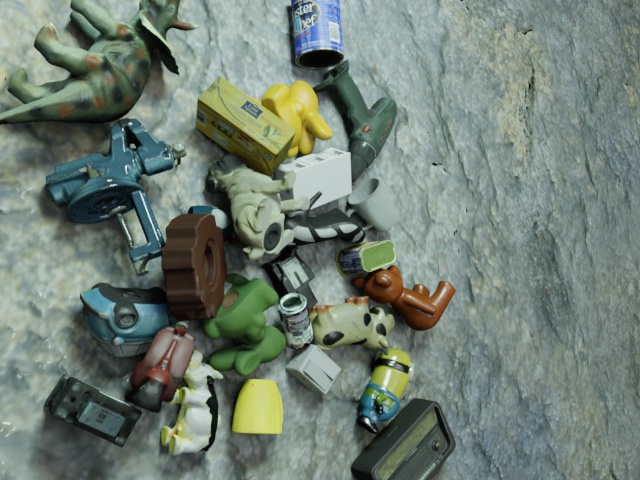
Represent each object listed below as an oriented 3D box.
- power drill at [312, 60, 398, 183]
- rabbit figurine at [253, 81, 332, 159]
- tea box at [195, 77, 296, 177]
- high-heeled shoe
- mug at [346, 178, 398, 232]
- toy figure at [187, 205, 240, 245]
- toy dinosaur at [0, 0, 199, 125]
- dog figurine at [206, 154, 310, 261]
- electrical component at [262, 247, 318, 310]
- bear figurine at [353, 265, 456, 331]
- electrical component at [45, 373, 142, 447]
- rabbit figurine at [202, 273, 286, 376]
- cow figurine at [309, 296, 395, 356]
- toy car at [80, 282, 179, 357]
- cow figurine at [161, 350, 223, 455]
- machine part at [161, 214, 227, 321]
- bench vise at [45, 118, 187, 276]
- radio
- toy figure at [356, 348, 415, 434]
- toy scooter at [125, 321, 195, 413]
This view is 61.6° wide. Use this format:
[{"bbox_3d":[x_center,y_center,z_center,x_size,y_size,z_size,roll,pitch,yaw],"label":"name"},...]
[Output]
[{"bbox_3d":[0.067,-0.264,1.154,0.207,0.086,0.232,48,60,-16],"label":"power drill"},{"bbox_3d":[-0.049,-0.247,1.056,0.162,0.122,0.173,44,44,-15],"label":"rabbit figurine"},{"bbox_3d":[-0.136,-0.199,0.965,0.169,0.098,0.068,36,64,-1],"label":"tea box"},{"bbox_3d":[-0.002,-0.003,1.064,0.145,0.086,0.248,-48,141,2],"label":"high-heeled shoe"},{"bbox_3d":[0.115,-0.061,1.164,0.109,0.081,0.107,-47,116,-9],"label":"mug"},{"bbox_3d":[-0.168,-0.020,0.980,0.154,0.058,0.064,17,85,-32],"label":"toy figure"},{"bbox_3d":[-0.335,-0.263,0.839,0.192,0.131,0.405,32,62,-22],"label":"toy dinosaur"},{"bbox_3d":[-0.139,-0.059,0.940,0.172,0.191,0.121,-55,146,-32],"label":"dog figurine"},{"bbox_3d":[-0.050,0.078,1.051,0.075,0.048,0.119,-40,107,-30],"label":"electrical component"},{"bbox_3d":[0.179,0.106,1.164,0.195,0.120,0.132,41,60,-18],"label":"bear figurine"},{"bbox_3d":[-0.333,0.249,0.790,0.115,0.134,0.058,35,67,-24],"label":"electrical component"},{"bbox_3d":[-0.121,0.166,0.955,0.170,0.121,0.159,55,50,-33],"label":"rabbit figurine"},{"bbox_3d":[0.071,0.180,1.099,0.195,0.085,0.127,-5,89,-31],"label":"cow figurine"},{"bbox_3d":[-0.302,0.131,0.855,0.161,0.109,0.102,9,104,-48],"label":"toy car"},{"bbox_3d":[-0.205,0.272,0.912,0.098,0.068,0.167,16,79,-37],"label":"cow figurine"},{"bbox_3d":[-0.196,0.040,0.863,0.056,0.179,0.179,-3,85,6],"label":"machine part"},{"bbox_3d":[-0.297,-0.062,0.848,0.224,0.129,0.240,-19,76,-26],"label":"bench vise"},{"bbox_3d":[0.185,0.458,1.147,0.229,0.073,0.131,-34,103,-32],"label":"radio"},{"bbox_3d":[0.136,0.312,1.129,0.089,0.082,0.180,48,64,-22],"label":"toy figure"},{"bbox_3d":[-0.244,0.195,0.831,0.075,0.184,0.135,25,66,-11],"label":"toy scooter"}]
